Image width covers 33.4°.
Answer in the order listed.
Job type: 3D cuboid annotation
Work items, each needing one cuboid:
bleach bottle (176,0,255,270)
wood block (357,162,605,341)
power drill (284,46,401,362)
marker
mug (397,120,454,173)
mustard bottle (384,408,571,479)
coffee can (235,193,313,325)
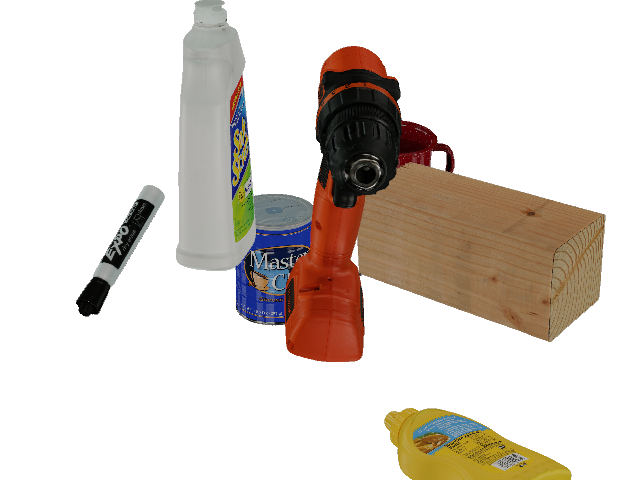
[{"bbox_3d":[-0.104,-0.104,1.035,0.068,0.251,0.102,6,26,13],"label":"bleach bottle"},{"bbox_3d":[0.141,0.004,0.969,0.206,0.090,0.090,19,34,37],"label":"wood block"},{"bbox_3d":[0.015,-0.017,0.695,0.057,0.188,0.184,9,27,-3],"label":"power drill"},{"bbox_3d":[-0.153,0.008,0.817,0.020,0.121,0.020,17,-34,12],"label":"marker"},{"bbox_3d":[0.091,-0.079,1.183,0.117,0.081,0.093,-5,31,-12],"label":"mug"},{"bbox_3d":[0.129,0.201,0.986,0.096,0.058,0.192,-16,25,-35],"label":"mustard bottle"},{"bbox_3d":[-0.059,0.023,1.375,0.103,0.140,0.103,1,25,-1],"label":"coffee can"}]
